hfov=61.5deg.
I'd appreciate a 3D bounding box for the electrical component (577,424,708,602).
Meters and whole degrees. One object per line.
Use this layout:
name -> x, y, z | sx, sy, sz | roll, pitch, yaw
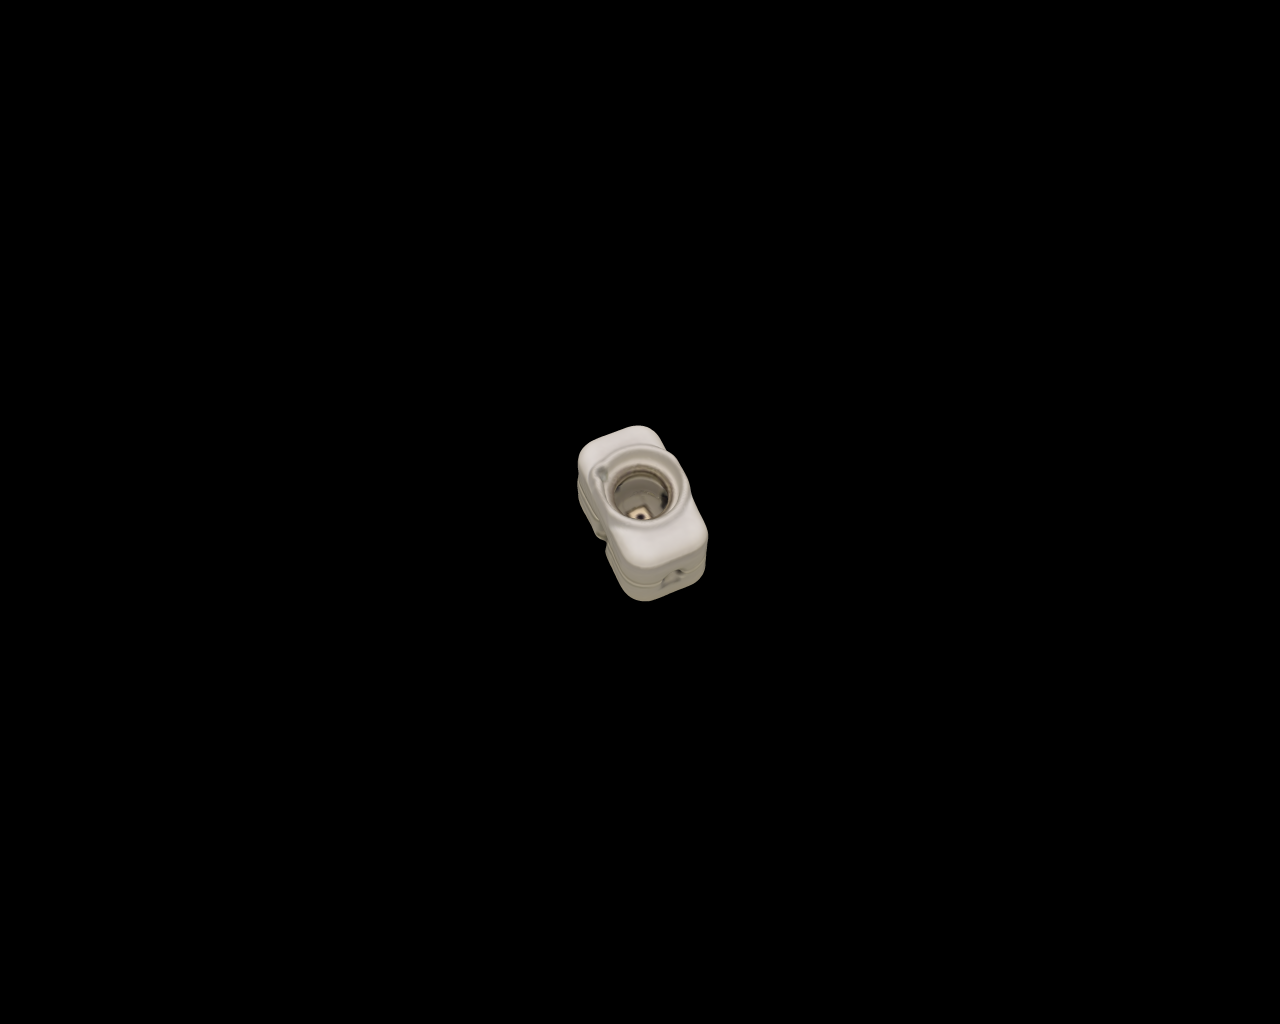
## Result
electrical component -> 0.001, -0.003, 0.650 | 0.054, 0.095, 0.059 | -21, -28, -12
